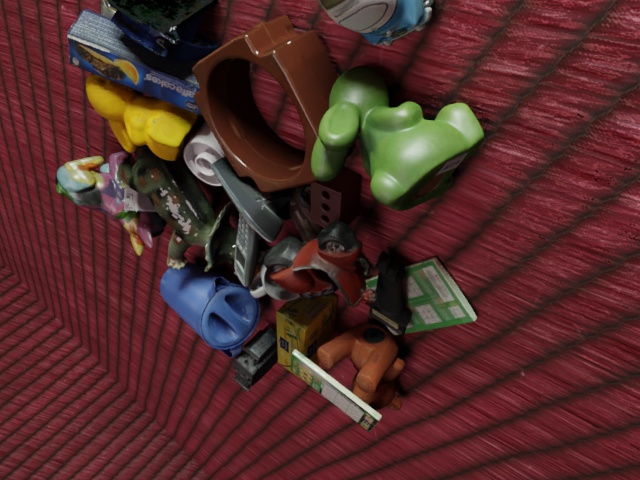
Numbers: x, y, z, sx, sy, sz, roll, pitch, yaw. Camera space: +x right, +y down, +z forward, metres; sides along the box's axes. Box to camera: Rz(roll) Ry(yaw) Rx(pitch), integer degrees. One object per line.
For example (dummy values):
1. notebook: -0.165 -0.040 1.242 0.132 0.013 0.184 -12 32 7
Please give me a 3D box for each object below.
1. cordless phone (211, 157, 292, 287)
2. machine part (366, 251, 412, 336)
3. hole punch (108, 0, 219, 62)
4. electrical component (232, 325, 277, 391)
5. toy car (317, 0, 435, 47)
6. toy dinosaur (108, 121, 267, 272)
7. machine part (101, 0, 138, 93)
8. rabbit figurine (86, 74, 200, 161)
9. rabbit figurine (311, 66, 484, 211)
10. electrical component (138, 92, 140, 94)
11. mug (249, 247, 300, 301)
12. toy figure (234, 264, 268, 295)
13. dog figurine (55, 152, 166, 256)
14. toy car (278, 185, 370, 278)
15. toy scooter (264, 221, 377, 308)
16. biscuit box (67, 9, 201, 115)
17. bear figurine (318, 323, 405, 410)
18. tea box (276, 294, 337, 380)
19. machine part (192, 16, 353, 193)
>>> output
1. cordless phone: -0.122 -0.027 0.858 0.147 0.089 0.184 52 140 36
2. machine part: 0.103 0.082 0.802 0.084 0.039 0.138 33 144 37
3. hole punch: -0.209 -0.294 0.732 0.142 0.116 0.092 38 152 14
4. electrical component: -0.133 0.254 1.172 0.058 0.115 0.134 36 145 13
5. toy car: 0.034 -0.259 0.513 0.109 0.103 0.161 -3 119 49
6. toy dinosaur: -0.259 -0.084 0.970 0.404 0.131 0.192 52 142 -5
7. machine part: -0.305 -0.311 0.843 0.079 0.079 0.243 45 145 4
8. rabbit figurine: -0.287 -0.208 0.862 0.173 0.122 0.162 25 164 -18
9. rabbit figurine: 0.063 -0.115 0.602 0.170 0.159 0.121 53 157 18
10. electrical component: -0.363 -0.261 0.984 0.078 0.045 0.102 -27 107 25
11. mug: -0.071 0.055 0.914 0.080 0.109 0.107 50 -177 -20
12. toy figure: -0.100 0.077 1.017 0.155 0.058 0.064 14 128 45
13. dog figurine: -0.429 -0.067 1.131 0.108 0.191 0.219 -24 89 47
14. toy car: -0.002 -0.003 0.843 0.202 0.053 0.089 55 148 -13
15. toy scooter: 0.009 0.049 0.784 0.184 0.075 0.135 -19 119 45
16. biscuit box: -0.253 -0.254 0.779 0.203 0.063 0.059 19 148 -11
17. bear figurine: 0.077 0.240 0.929 0.120 0.132 0.195 27 134 30
18. tea box: -0.025 0.168 0.990 0.068 0.098 0.169 30 143 23
19. machine part: -0.060 -0.172 0.711 0.201 0.087 0.201 -6 120 50
